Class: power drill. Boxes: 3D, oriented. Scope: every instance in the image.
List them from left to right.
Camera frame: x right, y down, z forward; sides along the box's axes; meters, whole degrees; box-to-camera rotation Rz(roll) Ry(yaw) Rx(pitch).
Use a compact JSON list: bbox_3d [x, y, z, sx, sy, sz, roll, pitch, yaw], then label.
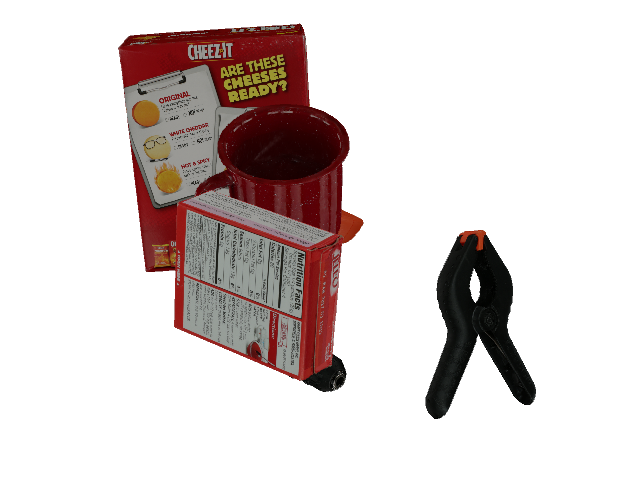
[{"bbox_3d":[-0.021,0.051,1.156,0.185,0.188,0.057,27,11,38],"label":"power drill"}]

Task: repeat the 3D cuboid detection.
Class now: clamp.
[{"bbox_3d":[0.135,0.079,0.965,0.120,0.171,0.039,-13,1,-37],"label":"clamp"}]

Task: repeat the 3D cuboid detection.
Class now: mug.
[{"bbox_3d":[-0.036,-0.035,0.770,0.117,0.081,0.093,-22,47,-21],"label":"mug"}]

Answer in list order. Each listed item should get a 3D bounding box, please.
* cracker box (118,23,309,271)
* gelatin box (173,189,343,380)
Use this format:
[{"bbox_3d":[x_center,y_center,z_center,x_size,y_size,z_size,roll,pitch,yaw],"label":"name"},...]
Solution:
[{"bbox_3d":[-0.089,-0.084,0.982,0.164,0.214,0.072,-4,21,-1],"label":"cracker box"},{"bbox_3d":[-0.033,0.022,0.545,0.089,0.073,0.030,19,27,30],"label":"gelatin box"}]
